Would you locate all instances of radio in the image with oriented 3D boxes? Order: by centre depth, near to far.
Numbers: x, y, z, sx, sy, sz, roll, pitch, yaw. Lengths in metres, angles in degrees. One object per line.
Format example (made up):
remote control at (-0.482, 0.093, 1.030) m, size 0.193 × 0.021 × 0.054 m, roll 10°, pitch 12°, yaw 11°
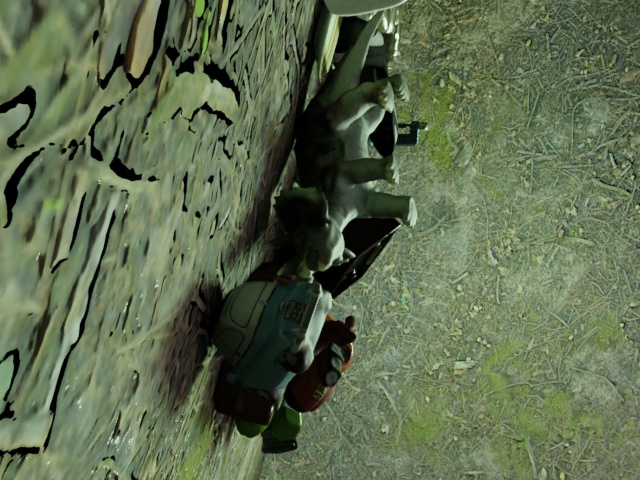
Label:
radio at (0.045, 0.029, 0.939) m, size 0.131 × 0.073 × 0.229 m, roll -35°, pitch 167°, yaw -29°

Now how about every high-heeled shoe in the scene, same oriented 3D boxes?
high-heeled shoe at (0.077, -0.230, 0.851) m, size 0.248 × 0.086 × 0.145 m, roll 31°, pitch 49°, yaw -69°

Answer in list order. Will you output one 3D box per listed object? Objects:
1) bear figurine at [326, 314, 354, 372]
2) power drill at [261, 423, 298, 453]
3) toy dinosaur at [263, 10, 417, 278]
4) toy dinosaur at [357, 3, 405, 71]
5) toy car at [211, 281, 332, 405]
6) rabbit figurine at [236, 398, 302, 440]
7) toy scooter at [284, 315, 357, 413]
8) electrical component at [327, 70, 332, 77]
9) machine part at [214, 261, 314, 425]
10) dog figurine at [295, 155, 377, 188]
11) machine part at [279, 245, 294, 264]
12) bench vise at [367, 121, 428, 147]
bear figurine at (-0.022, 0.227, 1.124) m, size 0.196 × 0.132 × 0.120 m, roll -15°, pitch -137°, yaw 54°
power drill at (-0.090, 0.331, 1.125) m, size 0.231 × 0.086 × 0.207 m, roll 96°, pitch -7°, yaw -46°
toy dinosaur at (0.023, -0.123, 0.731) m, size 0.131 × 0.192 × 0.405 m, roll 42°, pitch 45°, yaw -57°
toy dinosaur at (0.093, -0.402, 0.926) m, size 0.471 × 0.105 × 0.198 m, roll -64°, pitch 163°, yaw -60°
toy car at (-0.059, 0.094, 0.551) m, size 0.161 × 0.103 × 0.109 m, roll 122°, pitch -9°, yaw -58°
rabbit figurine at (-0.107, 0.282, 0.963) m, size 0.170 × 0.121 × 0.159 m, roll -52°, pitch -160°, yaw 42°
toy scooter at (0.007, 0.191, 0.890) m, size 0.135 × 0.075 × 0.184 m, roll -36°, pitch -156°, yaw 24°
electrical component at (0.031, -0.241, 0.976) m, size 0.115 × 0.058 × 0.134 m, roll 97°, pitch 9°, yaw -85°
machine part at (-0.073, 0.142, 0.772) m, size 0.201 × 0.087 × 0.201 m, roll -60°, pitch 167°, yaw -81°
dog figurine at (0.053, -0.091, 0.950) m, size 0.190 × 0.121 × 0.172 m, roll 37°, pitch 68°, yaw -63°
machine part at (-0.002, -0.003, 1.016) m, size 0.179 × 0.056 × 0.179 m, roll -46°, pitch 169°, yaw -12°
bench vise at (0.129, -0.244, 1.255) m, size 0.129 × 0.241 × 0.223 m, roll -63°, pitch 153°, yaw -58°
